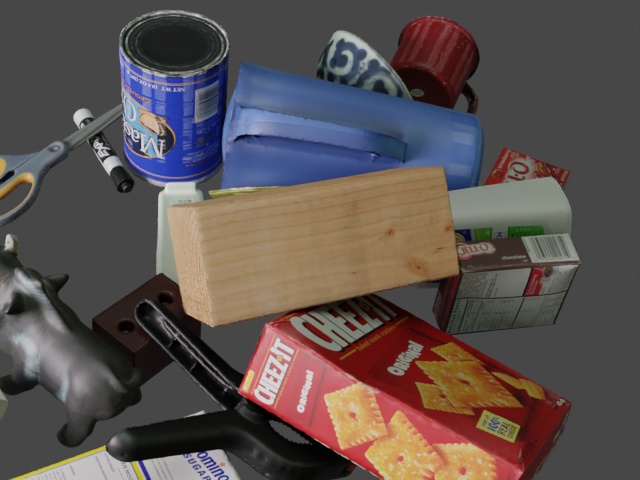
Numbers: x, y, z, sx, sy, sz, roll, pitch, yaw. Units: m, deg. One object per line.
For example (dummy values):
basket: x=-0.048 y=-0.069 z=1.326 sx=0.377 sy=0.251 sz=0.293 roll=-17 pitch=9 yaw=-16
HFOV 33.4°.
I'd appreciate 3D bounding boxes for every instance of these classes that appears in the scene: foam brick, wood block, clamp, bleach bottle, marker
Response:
foam brick: x=-0.144 y=0.076 z=0.891 sx=0.053 sy=0.051 sz=0.078 roll=35 pitch=52 yaw=24
wood block: x=-0.006 y=0.000 z=0.845 sx=0.205 sy=0.090 sz=0.091 roll=-11 pitch=6 yaw=-20
clamp: x=-0.061 y=0.126 z=0.819 sx=0.209 sy=0.036 sz=0.164 roll=20 pitch=33 yaw=-22
bleach bottle: x=0.097 y=0.006 z=0.972 sx=0.250 sy=0.102 sz=0.068 roll=-8 pitch=40 yaw=-6
marker: x=-0.215 y=-0.088 z=1.063 sx=0.020 sy=0.020 sz=0.121 roll=-19 pitch=52 yaw=-24

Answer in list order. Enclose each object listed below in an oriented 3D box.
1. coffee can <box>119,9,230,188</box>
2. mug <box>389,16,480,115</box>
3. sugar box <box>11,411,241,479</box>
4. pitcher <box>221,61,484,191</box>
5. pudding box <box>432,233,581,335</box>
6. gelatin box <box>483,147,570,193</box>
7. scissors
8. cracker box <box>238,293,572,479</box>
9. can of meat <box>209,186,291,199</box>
coffee can: x=-0.141 y=-0.135 z=1.033 sx=0.102 sy=0.140 sz=0.103 roll=4 pitch=46 yaw=-4
mug: x=0.125 y=-0.172 z=1.151 sx=0.117 sy=0.093 sz=0.081 roll=42 pitch=50 yaw=-18
sugar box: x=-0.147 y=0.197 z=0.779 sx=0.176 sy=0.048 sz=0.093 roll=-14 pitch=50 yaw=-25
pitcher: x=0.028 y=-0.086 z=1.012 sx=0.242 sy=0.145 sz=0.149 roll=9 pitch=42 yaw=-3
pudding box: x=0.162 y=0.040 z=0.940 sx=0.113 sy=0.090 sz=0.039 roll=-3 pitch=48 yaw=-11
gelatin box: x=0.203 y=-0.047 z=1.071 sx=0.073 sy=0.030 sz=0.089 roll=22 pitch=47 yaw=14
scissors: x=-0.277 y=-0.087 z=1.042 sx=0.096 sy=0.016 sz=0.201 roll=21 pitch=53 yaw=19
cracker box: x=0.072 y=0.120 z=0.819 sx=0.214 sy=0.072 sz=0.164 roll=29 pitch=20 yaw=19
can of meat: x=-0.058 y=-0.003 z=0.928 sx=0.057 sy=0.084 sz=0.102 roll=-2 pitch=2 yaw=-22
